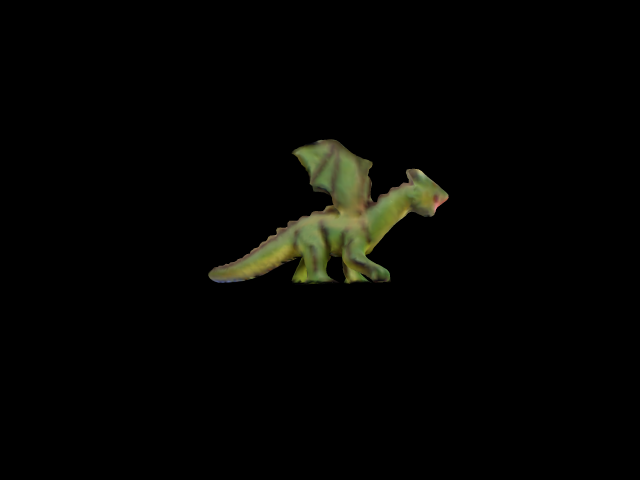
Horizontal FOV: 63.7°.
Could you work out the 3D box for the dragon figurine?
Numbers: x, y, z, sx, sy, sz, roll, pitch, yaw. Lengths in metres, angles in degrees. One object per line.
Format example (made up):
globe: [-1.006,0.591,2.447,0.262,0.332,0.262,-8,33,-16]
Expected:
dragon figurine: [0.003,-0.043,0.850,0.410,0.243,0.122,0,-3,11]
